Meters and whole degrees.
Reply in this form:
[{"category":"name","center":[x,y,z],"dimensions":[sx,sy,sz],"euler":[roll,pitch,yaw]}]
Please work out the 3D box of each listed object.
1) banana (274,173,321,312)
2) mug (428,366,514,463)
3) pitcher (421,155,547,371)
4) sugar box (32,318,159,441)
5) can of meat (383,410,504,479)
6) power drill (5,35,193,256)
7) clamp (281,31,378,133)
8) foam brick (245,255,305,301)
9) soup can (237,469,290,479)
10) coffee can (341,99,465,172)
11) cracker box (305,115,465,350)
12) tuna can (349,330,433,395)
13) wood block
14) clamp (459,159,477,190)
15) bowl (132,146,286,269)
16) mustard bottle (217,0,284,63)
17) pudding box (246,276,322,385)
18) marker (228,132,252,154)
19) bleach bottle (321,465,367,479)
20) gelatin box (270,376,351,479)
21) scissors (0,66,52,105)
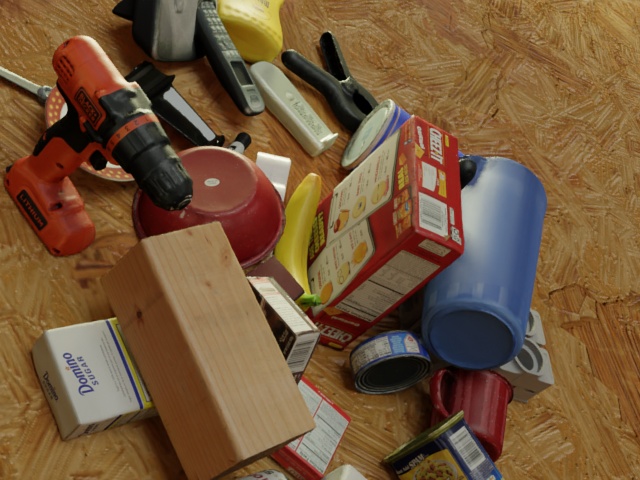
[{"category":"banana","center":[-0.022,0.013,1.170],"dimensions":[0.037,0.070,0.198],"euler":[39,34,-35]},{"category":"mug","center":[0.155,0.187,1.157],"dimensions":[0.117,0.093,0.081],"euler":[49,39,-33]},{"category":"pitcher","center":[0.186,0.034,1.195],"dimensions":[0.149,0.145,0.242],"euler":[22,42,-4]},{"category":"sugar box","center":[-0.167,0.117,0.979],"dimensions":[0.175,0.048,0.093],"euler":[-9,66,-41]},{"category":"can of meat","center":[0.127,0.235,1.092],"dimensions":[0.057,0.102,0.084],"euler":[-24,78,-48]},{"category":"power drill","center":[-0.207,-0.065,0.982],"dimensions":[0.057,0.188,0.184],"euler":[-22,73,-49]},{"category":"clamp","center":[0.031,-0.204,1.412],"dimensions":[0.171,0.039,0.120],"euler":[48,44,-8]},{"category":"foam brick","center":[-0.065,0.062,1.084],"dimensions":[0.051,0.078,0.052],"euler":[51,41,3]},{"category":"soup can","center":[-0.073,0.246,0.936],"dimensions":[0.102,0.069,0.068],"euler":[-8,64,-44]},{"category":"coffee can","center":[0.112,-0.095,1.344],"dimensions":[0.140,0.103,0.102],"euler":[34,42,-15]},{"category":"cracker box","center":[0.062,-0.004,1.140],"dimensions":[0.072,0.214,0.164],"euler":[24,45,-24]},{"category":"tuna can","center":[0.075,0.131,1.142],"dimensions":[0.086,0.086,0.034],"euler":[12,50,-34]},{"category":"wood block","center":[-0.101,0.100,0.943],"dimensions":[0.090,0.091,0.206],"euler":[-15,74,-44]},{"category":"clamp","center":[0.098,-0.017,1.207],"dimensions":[0.036,0.165,0.210],"euler":[25,88,-22]},{"category":"bowl","center":[-0.112,-0.044,1.100],"dimensions":[0.162,0.055,0.162],"euler":[5,52,-6]},{"category":"mustard bottle","center":[-0.092,-0.318,1.384],"dimensions":[0.096,0.058,0.191],"euler":[25,45,-26]},{"category":"pudding box","center":[-0.054,0.105,1.015],"dimensions":[0.039,0.114,0.090],"euler":[-1,36,-45]},{"category":"marker","center":[-0.103,-0.092,1.211],"dimensions":[0.020,0.020,0.121],"euler":[40,33,-8]},{"category":"bleach bottle","center":[0.088,0.330,1.013],"dimensions":[0.250,0.068,0.102],"euler":[43,41,-9]},{"category":"gelatin box","center":[-0.017,0.189,1.061],"dimensions":[0.073,0.030,0.089],"euler":[42,41,-8]},{"category":"scissors","center":[-0.276,-0.133,1.109],"dimensions":[0.201,0.016,0.096],"euler":[14,50,-32]}]
